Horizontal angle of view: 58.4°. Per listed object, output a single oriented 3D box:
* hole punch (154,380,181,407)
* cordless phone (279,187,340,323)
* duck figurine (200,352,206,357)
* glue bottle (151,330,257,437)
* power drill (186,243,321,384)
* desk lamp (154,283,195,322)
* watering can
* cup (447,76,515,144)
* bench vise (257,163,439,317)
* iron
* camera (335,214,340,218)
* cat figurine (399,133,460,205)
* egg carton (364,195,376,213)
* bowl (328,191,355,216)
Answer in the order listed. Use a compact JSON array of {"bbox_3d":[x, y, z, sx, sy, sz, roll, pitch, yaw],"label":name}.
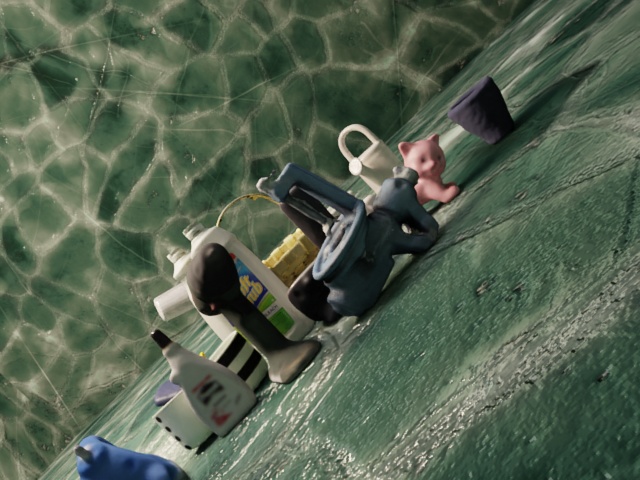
[{"bbox_3d":[-0.224,0.266,1.010,0.101,0.091,0.108,-44,6,3],"label":"hole punch"},{"bbox_3d":[-0.013,0.020,0.857,0.148,0.185,0.094,-45,7,-10],"label":"cordless phone"},{"bbox_3d":[-0.259,0.279,1.178,0.104,0.086,0.077,-44,6,-5],"label":"duck figurine"},{"bbox_3d":[-0.172,0.190,0.799,0.078,0.173,0.037,-45,7,-10],"label":"glue bottle"},{"bbox_3d":[-0.102,0.099,0.789,0.076,0.208,0.229,-47,7,-23],"label":"power drill"},{"bbox_3d":[-0.261,0.170,1.321,0.203,0.213,0.117,-46,7,-22],"label":"desk lamp"},{"bbox_3d":[0.125,-0.200,1.405,0.101,0.194,0.173,-42,7,13],"label":"watering can"},{"bbox_3d":[0.279,-0.213,0.961,0.091,0.095,0.118,-39,8,36],"label":"cup"},{"bbox_3d":[0.034,-0.036,0.768,0.208,0.220,0.121,-48,8,-32],"label":"bench vise"},{"bbox_3d":[-0.279,0.318,0.786,0.119,0.141,0.258,-47,7,-23],"label":"iron"},{"bbox_3d":[0.011,0.004,1.205,0.137,0.101,0.143,-43,6,9],"label":"camera"},{"bbox_3d":[0.156,-0.102,0.902,0.127,0.118,0.067,-42,7,15],"label":"cat figurine"},{"bbox_3d":[0.078,-0.021,1.089,0.107,0.069,0.150,-40,8,34],"label":"egg carton"},{"bbox_3d":[0.042,-0.045,1.457,0.167,0.075,0.167,-43,6,6],"label":"bowl"}]
